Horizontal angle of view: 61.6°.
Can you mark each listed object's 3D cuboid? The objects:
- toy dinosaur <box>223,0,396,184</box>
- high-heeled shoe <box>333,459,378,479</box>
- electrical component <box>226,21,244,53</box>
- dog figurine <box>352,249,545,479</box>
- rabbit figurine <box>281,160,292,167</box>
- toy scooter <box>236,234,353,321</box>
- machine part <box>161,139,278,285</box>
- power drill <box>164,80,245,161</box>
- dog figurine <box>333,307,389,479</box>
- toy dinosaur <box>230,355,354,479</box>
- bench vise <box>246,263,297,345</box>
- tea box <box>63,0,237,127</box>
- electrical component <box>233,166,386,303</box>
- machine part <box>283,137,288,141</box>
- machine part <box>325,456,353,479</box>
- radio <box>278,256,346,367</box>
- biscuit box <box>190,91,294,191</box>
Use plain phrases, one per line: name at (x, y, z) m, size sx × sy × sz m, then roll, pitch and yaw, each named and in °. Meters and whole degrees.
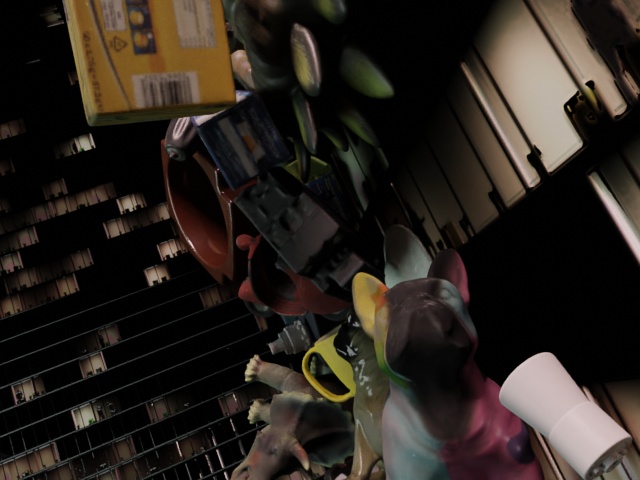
toy dinosaur at (-0.018, -0.168, 0.443) m, size 0.198 × 0.105 × 0.471 m, roll 58°, pitch 174°, yaw 16°
high-heeled shoe at (0.104, 0.333, 0.600) m, size 0.249 × 0.145 × 0.086 m, roll -130°, pitch 22°, yaw -62°
electrical component at (-0.076, -0.231, 0.594) m, size 0.078 × 0.102 × 0.045 m, roll 129°, pitch 124°, yaw -64°
dog figurine at (0.092, 0.122, 0.407) m, size 0.191 × 0.109 × 0.219 m, roll 47°, pitch -151°, yaw -69°
rabbit figurine at (-0.108, -0.124, 0.859) m, size 0.159 × 0.121 × 0.170 m, roll -166°, pitch 71°, yaw -77°
toy scooter at (-0.035, 0.042, 0.678) m, size 0.075 × 0.184 × 0.135 m, roll -69°, pitch -35°, yaw -45°
machine part at (-0.141, -0.056, 0.767) m, size 0.201 × 0.087 × 0.201 m, roll 39°, pitch 137°, yaw 36°
power drill at (-0.143, -0.235, 0.622) m, size 0.086 × 0.232 × 0.207 m, roll 4°, pitch 136°, yaw 28°
dog figurine at (0.088, 0.170, 0.579) m, size 0.172 × 0.121 × 0.190 m, roll 45°, pitch -138°, yaw -58°
toy dinosaur at (0.017, 0.248, 0.808) m, size 0.192 × 0.404 × 0.131 m, roll 16°, pitch 97°, yaw 32°
bench vise at (-0.069, 0.115, 1.049) m, size 0.241 × 0.129 × 0.223 m, roll -130°, pitch 24°, yaw -76°
tea box at (-0.121, -0.167, 0.360) m, size 0.068 × 0.098 × 0.169 m, roll 11°, pitch 109°, yaw 64°
electrical component at (-0.001, -0.002, 0.506) m, size 0.134 × 0.058 × 0.114 m, roll 45°, pitch -170°, yaw 28°
machine part at (-0.094, -0.194, 0.765) m, size 0.243 × 0.079 × 0.079 m, roll -129°, pitch 22°, yaw -53°
machine part at (0.074, 0.380, 0.736) m, size 0.056 × 0.179 × 0.179 m, roll 105°, pitch 143°, yaw -65°
radio at (-0.004, 0.070, 0.817) m, size 0.131 × 0.073 × 0.229 m, roll -139°, pitch 29°, yaw -63°
biscuit box at (-0.084, -0.103, 0.519) m, size 0.062 × 0.059 × 0.203 m, roll 61°, pitch 175°, yaw -20°
